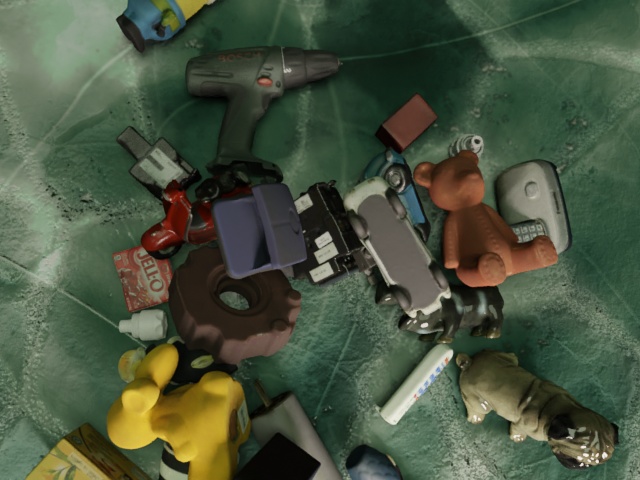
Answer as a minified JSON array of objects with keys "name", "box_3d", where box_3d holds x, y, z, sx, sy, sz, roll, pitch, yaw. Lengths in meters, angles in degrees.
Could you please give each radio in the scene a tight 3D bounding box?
[{"name":"radio","box_3d":[-0.091,0.357,0.658,0.073,0.131,0.229,33,108,14]}]

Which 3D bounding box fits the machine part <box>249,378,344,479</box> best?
[{"name":"machine part","box_3d":[-0.028,0.299,0.737,0.079,0.079,0.243,-30,86,-8]}]

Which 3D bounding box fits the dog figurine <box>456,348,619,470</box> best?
[{"name":"dog figurine","box_3d":[0.278,0.214,0.720,0.172,0.190,0.121,24,81,0]}]

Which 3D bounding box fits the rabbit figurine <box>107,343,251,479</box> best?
[{"name":"rabbit figurine","box_3d":[-0.185,0.216,0.652,0.173,0.122,0.162,-4,121,14]}]

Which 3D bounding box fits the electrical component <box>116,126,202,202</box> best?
[{"name":"electrical component","box_3d":[-0.241,-0.110,0.786,0.119,0.048,0.075,39,81,1]}]

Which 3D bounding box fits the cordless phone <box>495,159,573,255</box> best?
[{"name":"cordless phone","box_3d":[0.271,-0.034,0.814,0.184,0.088,0.146,-11,84,12]}]

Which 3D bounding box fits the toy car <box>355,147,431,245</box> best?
[{"name":"toy car","box_3d":[0.097,-0.049,0.790,0.103,0.109,0.161,-18,98,16]}]

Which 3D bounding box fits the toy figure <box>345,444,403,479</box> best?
[{"name":"toy figure","box_3d":[0.105,0.352,0.754,0.154,0.058,0.064,44,87,-4]}]

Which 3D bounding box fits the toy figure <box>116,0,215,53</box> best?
[{"name":"toy figure","box_3d":[-0.220,-0.361,0.799,0.180,0.089,0.082,-43,96,-11]}]

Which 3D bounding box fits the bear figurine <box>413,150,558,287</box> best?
[{"name":"bear figurine","box_3d":[0.218,-0.038,0.742,0.120,0.132,0.195,-14,85,-15]}]

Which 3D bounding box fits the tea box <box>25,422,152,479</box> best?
[{"name":"tea box","box_3d":[-0.281,0.327,0.702,0.169,0.098,0.068,40,81,2]}]

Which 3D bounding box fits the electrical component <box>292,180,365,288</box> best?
[{"name":"electrical component","box_3d":[-0.002,-0.002,0.760,0.058,0.115,0.134,-19,83,-52]}]

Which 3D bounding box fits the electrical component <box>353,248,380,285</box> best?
[{"name":"electrical component","box_3d":[0.064,0.022,0.787,0.021,0.063,0.094,-28,87,-16]}]

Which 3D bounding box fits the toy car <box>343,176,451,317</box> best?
[{"name":"toy car","box_3d":[0.103,0.011,0.717,0.073,0.056,0.201,-31,99,5]}]

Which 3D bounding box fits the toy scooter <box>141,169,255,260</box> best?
[{"name":"toy scooter","box_3d":[-0.159,-0.047,0.727,0.184,0.135,0.075,-30,70,-22]}]

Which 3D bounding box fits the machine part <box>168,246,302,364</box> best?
[{"name":"machine part","box_3d":[-0.114,0.079,0.722,0.179,0.056,0.179,15,43,-14]}]

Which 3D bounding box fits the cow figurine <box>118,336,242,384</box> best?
[{"name":"cow figurine","box_3d":[-0.193,0.168,0.729,0.167,0.098,0.068,-10,88,-8]}]

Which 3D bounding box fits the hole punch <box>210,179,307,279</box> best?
[{"name":"hole punch","box_3d":[-0.062,-0.016,0.692,0.116,0.092,0.142,-16,88,-48]}]

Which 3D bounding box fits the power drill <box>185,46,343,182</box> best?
[{"name":"power drill","box_3d":[-0.085,-0.190,0.793,0.232,0.086,0.207,3,85,-3]}]

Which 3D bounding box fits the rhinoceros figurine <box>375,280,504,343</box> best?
[{"name":"rhinoceros figurine","box_3d":[0.176,0.094,0.784,0.190,0.073,0.112,3,84,-5]}]
